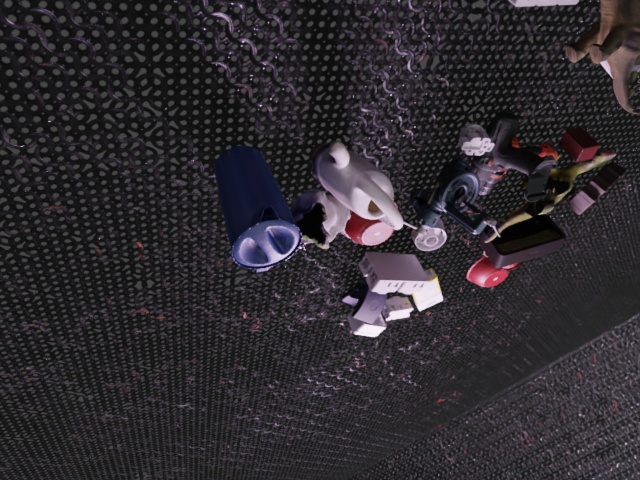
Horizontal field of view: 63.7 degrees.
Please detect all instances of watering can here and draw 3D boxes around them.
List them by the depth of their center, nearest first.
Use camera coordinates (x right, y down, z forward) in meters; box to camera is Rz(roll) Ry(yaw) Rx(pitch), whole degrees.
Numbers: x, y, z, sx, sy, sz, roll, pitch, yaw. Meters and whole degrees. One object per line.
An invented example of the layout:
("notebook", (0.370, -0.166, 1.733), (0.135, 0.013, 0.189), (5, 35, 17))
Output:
("watering can", (0.062, -0.136, 1.067), (0.228, 0.104, 0.342), (42, -1, 42))

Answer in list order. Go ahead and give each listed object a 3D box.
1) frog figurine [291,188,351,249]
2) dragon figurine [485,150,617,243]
("frog figurine", (0.004, -0.061, 1.221), (0.122, 0.136, 0.162), (-18, 16, 27))
("dragon figurine", (0.673, -0.124, 1.507), (0.242, 0.124, 0.404), (10, -48, -46))
